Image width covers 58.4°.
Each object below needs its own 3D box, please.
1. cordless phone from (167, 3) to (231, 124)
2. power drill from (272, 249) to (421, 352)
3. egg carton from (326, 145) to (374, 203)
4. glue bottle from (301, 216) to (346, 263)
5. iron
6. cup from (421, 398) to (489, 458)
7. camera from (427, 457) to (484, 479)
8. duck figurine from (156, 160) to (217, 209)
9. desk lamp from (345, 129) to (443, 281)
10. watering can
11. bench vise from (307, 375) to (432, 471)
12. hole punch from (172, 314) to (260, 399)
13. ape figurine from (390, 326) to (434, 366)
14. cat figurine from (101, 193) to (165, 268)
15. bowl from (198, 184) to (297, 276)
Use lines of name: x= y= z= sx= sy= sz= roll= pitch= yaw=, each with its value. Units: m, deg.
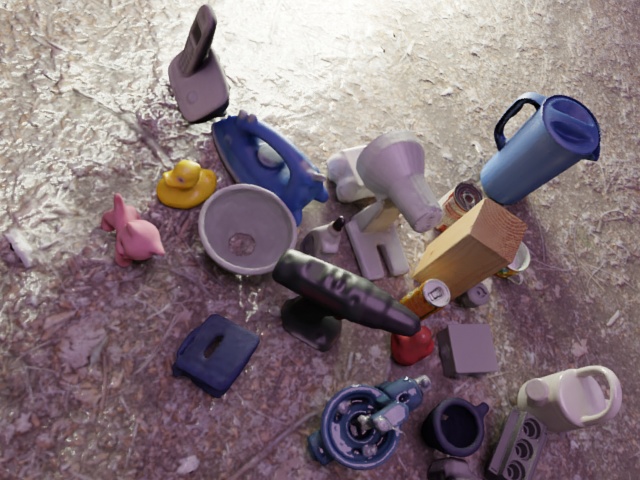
cordless phone: x=-0.208 y=-0.311 z=1.023 sx=0.094 sy=0.185 sz=0.147 roll=-17 pitch=73 yaw=-26
power drill: x=0.022 y=0.107 z=0.903 sx=0.230 sy=0.208 sz=0.076 roll=30 pitch=60 yaw=-5
egg carton: x=0.089 y=-0.131 z=1.117 sx=0.151 sy=0.069 sz=0.107 roll=-16 pitch=73 yaw=-26
glue bottle: x=0.009 y=0.003 z=0.966 sx=0.037 sy=0.173 sz=0.078 roll=3 pitch=66 yaw=-18
iron: x=-0.093 y=-0.154 z=1.018 sx=0.258 sy=0.141 sz=0.119 roll=44 pitch=60 yaw=3
cup: x=0.218 y=0.307 z=0.950 sx=0.118 sy=0.095 sz=0.091 roll=-25 pitch=77 yaw=-28
camera: x=0.245 y=0.427 z=0.901 sx=0.137 sy=0.100 sz=0.143 roll=17 pitch=62 yaw=-12
duck figurine: x=-0.225 y=-0.105 z=0.980 sx=0.105 sy=0.086 sz=0.077 roll=-16 pitch=73 yaw=-26
desk lamp: x=0.131 y=-0.060 z=1.016 sx=0.118 sy=0.213 sz=0.203 roll=-11 pitch=71 yaw=-24
watering can: x=0.432 y=0.276 z=0.985 sx=0.173 sy=0.194 sz=0.101 roll=-8 pitch=69 yaw=-23
bench vise: x=0.089 y=0.249 z=0.856 sx=0.121 sy=0.219 sz=0.208 roll=43 pitch=60 yaw=3
hole punch: x=-0.160 y=0.174 z=0.873 sx=0.101 sy=0.091 sz=0.109 roll=36 pitch=60 yaw=-2
ape figurine: x=0.164 y=0.176 z=0.991 sx=0.078 sy=0.092 sz=0.076 roll=40 pitch=60 yaw=1
cat figurine: x=-0.293 y=-0.014 z=0.895 sx=0.067 sy=0.117 sz=0.127 roll=-23 pitch=76 yaw=-27
bowl: x=-0.128 y=-0.007 z=0.977 sx=0.168 sy=0.074 sz=0.167 roll=8 pitch=64 yaw=-17
